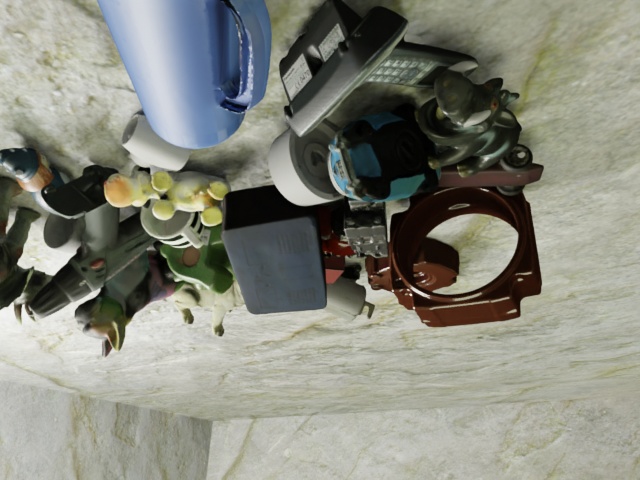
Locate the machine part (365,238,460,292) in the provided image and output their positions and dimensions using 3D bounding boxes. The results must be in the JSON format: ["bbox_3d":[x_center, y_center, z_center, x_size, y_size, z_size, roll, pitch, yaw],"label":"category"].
[{"bbox_3d":[0.176,0.055,1.024,0.179,0.056,0.179,0,154,0],"label":"machine part"}]

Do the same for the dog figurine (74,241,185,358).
[{"bbox_3d":[-0.339,0.108,0.990,0.191,0.219,0.108,22,151,-34],"label":"dog figurine"}]

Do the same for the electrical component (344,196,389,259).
[{"bbox_3d":[0.064,-0.049,0.752,0.058,0.115,0.134,-6,153,8],"label":"electrical component"}]

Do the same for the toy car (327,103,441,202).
[{"bbox_3d":[0.064,-0.091,0.636,0.161,0.109,0.103,-23,-175,-40],"label":"toy car"}]

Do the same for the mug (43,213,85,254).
[{"bbox_3d":[-0.409,-0.007,0.920,0.110,0.081,0.107,-2,160,29],"label":"mug"}]

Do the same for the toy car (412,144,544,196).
[{"bbox_3d":[0.189,-0.095,0.718,0.202,0.053,0.089,-1,159,15],"label":"toy car"}]

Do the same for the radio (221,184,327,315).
[{"bbox_3d":[-0.061,0.021,0.790,0.131,0.073,0.229,-7,140,1],"label":"radio"}]

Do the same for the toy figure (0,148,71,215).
[{"bbox_3d":[-0.402,-0.089,0.770,0.064,0.058,0.154,17,158,9],"label":"toy figure"}]

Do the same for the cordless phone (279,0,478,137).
[{"bbox_3d":[0.063,-0.169,0.566,0.184,0.089,0.146,-3,160,-35],"label":"cordless phone"}]

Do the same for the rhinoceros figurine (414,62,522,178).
[{"bbox_3d":[0.166,-0.126,0.588,0.112,0.073,0.190,-16,166,32],"label":"rhinoceros figurine"}]

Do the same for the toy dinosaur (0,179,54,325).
[{"bbox_3d":[-0.531,0.008,0.829,0.131,0.192,0.404,1,155,-1],"label":"toy dinosaur"}]

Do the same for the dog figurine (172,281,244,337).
[{"bbox_3d":[-0.201,0.083,1.091,0.172,0.121,0.190,26,125,-23],"label":"dog figurine"}]

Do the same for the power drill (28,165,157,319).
[{"bbox_3d":[-0.352,0.002,0.814,0.086,0.232,0.207,34,142,25],"label":"power drill"}]

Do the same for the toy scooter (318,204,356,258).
[{"bbox_3d":[-0.002,-0.003,0.882,0.184,0.075,0.135,5,141,-2],"label":"toy scooter"}]

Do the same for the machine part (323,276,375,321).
[{"bbox_3d":[0.002,0.093,1.052,0.243,0.079,0.079,24,149,-14],"label":"machine part"}]

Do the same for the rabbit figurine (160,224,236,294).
[{"bbox_3d":[-0.195,0.043,0.965,0.159,0.121,0.170,-3,168,21],"label":"rabbit figurine"}]

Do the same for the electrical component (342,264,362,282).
[{"bbox_3d":[0.051,0.072,1.106,0.063,0.021,0.094,6,153,-9],"label":"electrical component"}]

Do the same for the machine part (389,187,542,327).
[{"bbox_3d":[0.204,0.016,0.774,0.201,0.201,0.087,-10,149,25],"label":"machine part"}]

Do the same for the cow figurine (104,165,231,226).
[{"bbox_3d":[-0.215,-0.073,0.769,0.167,0.068,0.098,8,-162,-14],"label":"cow figurine"}]
